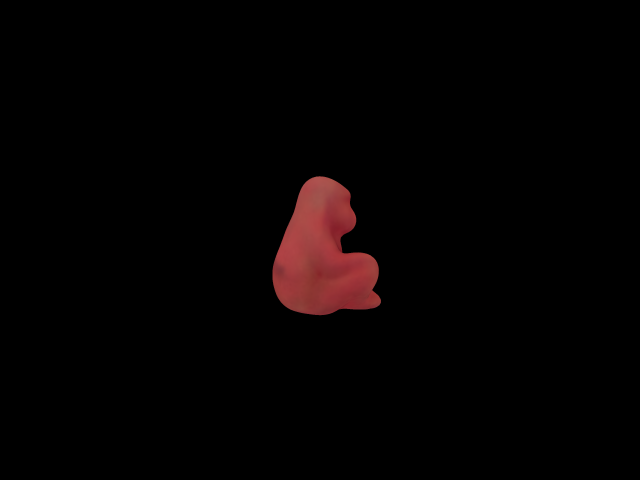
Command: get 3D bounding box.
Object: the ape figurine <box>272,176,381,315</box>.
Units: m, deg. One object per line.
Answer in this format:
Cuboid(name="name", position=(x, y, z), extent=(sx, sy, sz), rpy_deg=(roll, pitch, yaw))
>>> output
Cuboid(name="ape figurine", position=(0.004, 0.001, 0.400), extent=(0.076, 0.092, 0.077), rpy_deg=(-4, 19, -11))
